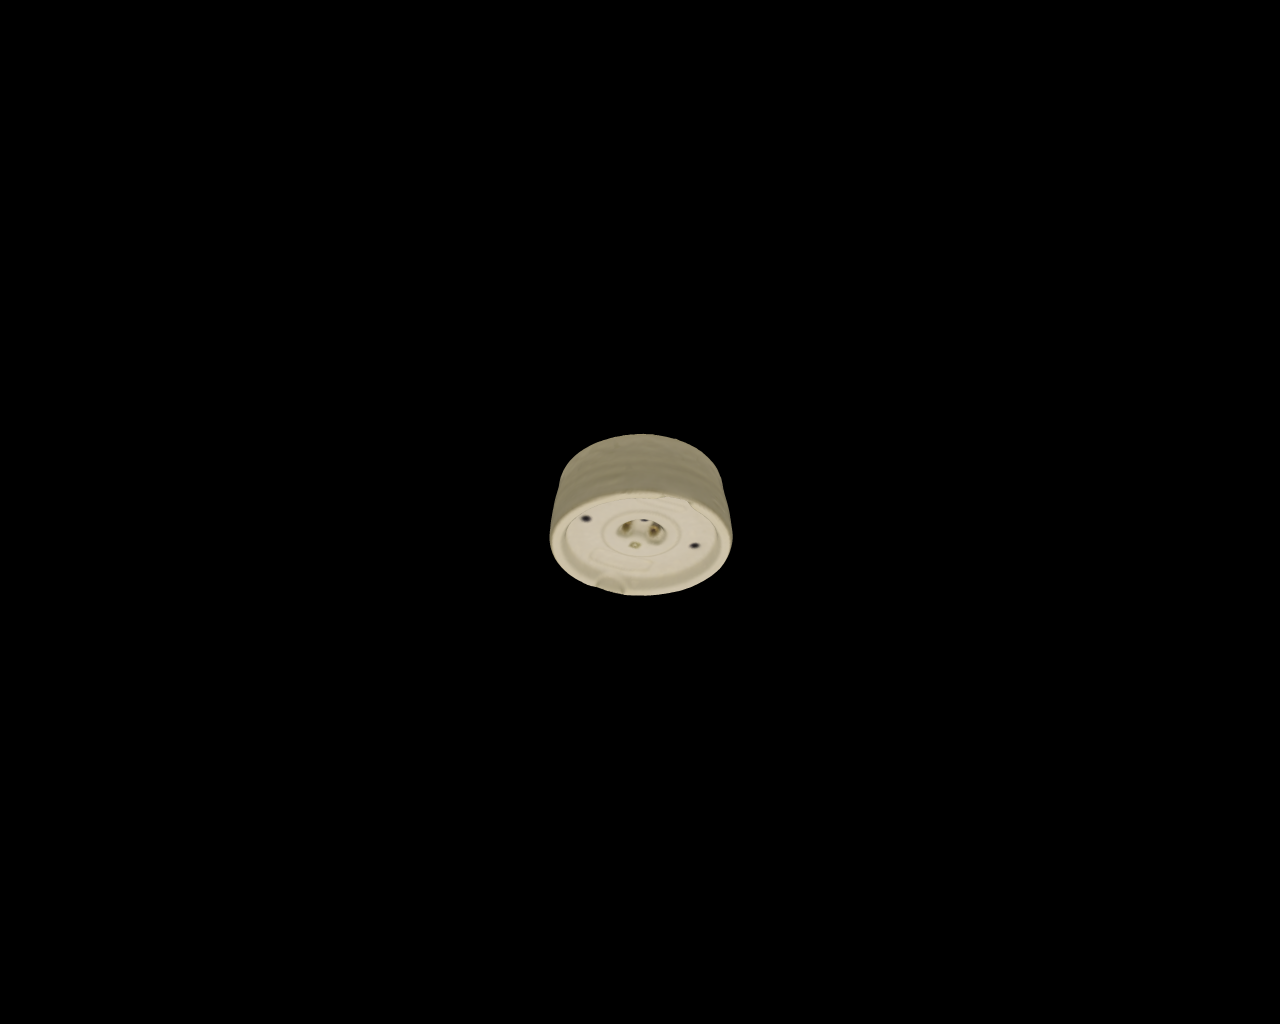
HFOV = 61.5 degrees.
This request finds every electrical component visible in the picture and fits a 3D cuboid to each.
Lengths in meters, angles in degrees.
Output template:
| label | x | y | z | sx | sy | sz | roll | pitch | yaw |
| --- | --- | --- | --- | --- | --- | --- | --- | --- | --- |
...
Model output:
| label | x | y | z | sx | sy | sz | roll | pitch | yaw |
| --- | --- | --- | --- | --- | --- | --- | --- | --- | --- |
| electrical component | 0.001 | -0.003 | 0.650 | 0.108 | 0.060 | 0.108 | 0 | -37 | 0 |
